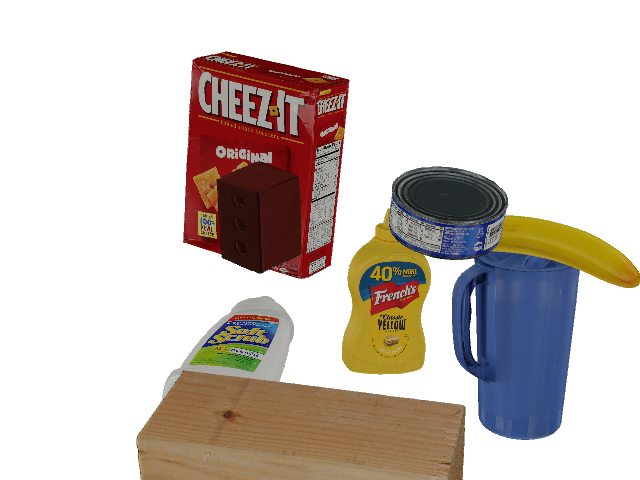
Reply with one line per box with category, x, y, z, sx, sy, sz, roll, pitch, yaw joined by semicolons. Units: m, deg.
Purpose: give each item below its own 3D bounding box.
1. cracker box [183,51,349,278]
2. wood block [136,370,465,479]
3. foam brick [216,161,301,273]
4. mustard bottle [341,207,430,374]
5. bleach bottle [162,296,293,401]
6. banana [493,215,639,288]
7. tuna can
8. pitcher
cracker box;-0.064;-0.082;1.155;0.164;0.214;0.072;17;25;28
wood block;-0.010;0.159;0.732;0.206;0.090;0.090;5;26;15
foam brick;-0.053;-0.021;0.926;0.053;0.078;0.051;21;33;41
mustard bottle;0.079;0.057;1.235;0.096;0.192;0.058;1;14;-12
bleach bottle;-0.087;0.118;1.128;0.102;0.068;0.250;7;20;4
banana;0.215;0.008;1.040;0.198;0.037;0.069;9;47;23
tuna can;0.094;-0.021;0.790;0.086;0.034;0.086;4;31;-2
pitcher;0.251;0.128;1.368;0.149;0.243;0.144;5;17;17
